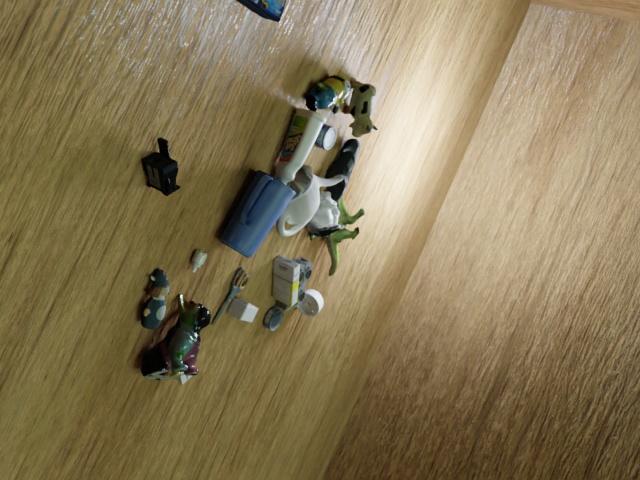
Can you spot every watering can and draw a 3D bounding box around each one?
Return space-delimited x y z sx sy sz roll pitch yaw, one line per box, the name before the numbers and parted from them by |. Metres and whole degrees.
watering can | -0.041 -0.166 1.740 0.353 0.105 0.219 -50 149 -25

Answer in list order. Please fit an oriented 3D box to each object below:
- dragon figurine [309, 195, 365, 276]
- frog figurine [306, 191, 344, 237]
dragon figurine | 0.039 -0.041 2.051 0.242 0.123 0.407 8 103 -46
frog figurine | 0.006 -0.096 1.908 0.138 0.162 0.120 -13 160 -15
